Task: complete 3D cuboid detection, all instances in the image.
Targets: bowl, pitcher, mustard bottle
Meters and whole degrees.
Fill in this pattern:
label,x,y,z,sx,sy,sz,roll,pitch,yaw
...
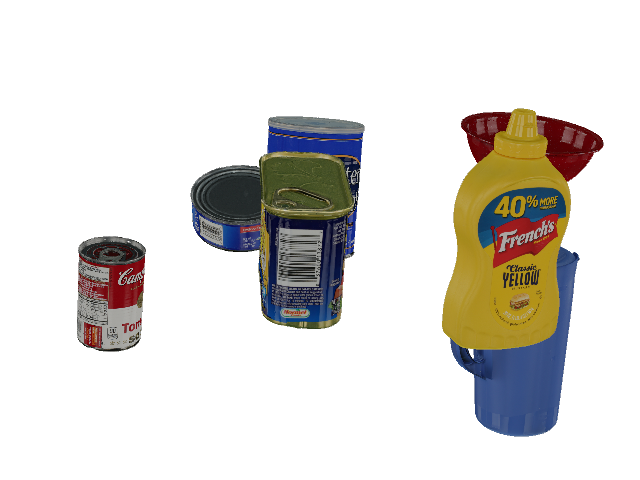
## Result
label,x,y,z,sx,sy,sz,roll,pitch,yaw
bowl,0.237,-0.100,1.220,0.162,0.055,0.162,5,22,-2
pitcher,0.247,0.125,1.371,0.149,0.243,0.144,5,18,16
mustard bottle,0.152,-0.010,0.855,0.096,0.192,0.058,-4,20,-19

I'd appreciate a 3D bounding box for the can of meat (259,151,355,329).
label,x,y,z,sx,sy,sz,roll,pitch,yaw
can of meat,-0.012,-0.001,0.697,0.057,0.084,0.102,2,25,-6

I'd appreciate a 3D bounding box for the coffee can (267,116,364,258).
label,x,y,z,sx,sy,sz,roll,pitch,yaw
coffee can,-0.009,-0.058,1.143,0.103,0.140,0.103,4,12,-1

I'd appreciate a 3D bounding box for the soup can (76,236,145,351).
label,x,y,z,sx,sy,sz,roll,pitch,yaw
soup can,-0.217,0.055,1.103,0.068,0.102,0.068,6,21,-2

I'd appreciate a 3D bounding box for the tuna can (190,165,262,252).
label,x,y,z,sx,sy,sz,roll,pitch,yaw
tuna can,-0.069,-0.028,0.922,0.086,0.034,0.086,1,38,-1
